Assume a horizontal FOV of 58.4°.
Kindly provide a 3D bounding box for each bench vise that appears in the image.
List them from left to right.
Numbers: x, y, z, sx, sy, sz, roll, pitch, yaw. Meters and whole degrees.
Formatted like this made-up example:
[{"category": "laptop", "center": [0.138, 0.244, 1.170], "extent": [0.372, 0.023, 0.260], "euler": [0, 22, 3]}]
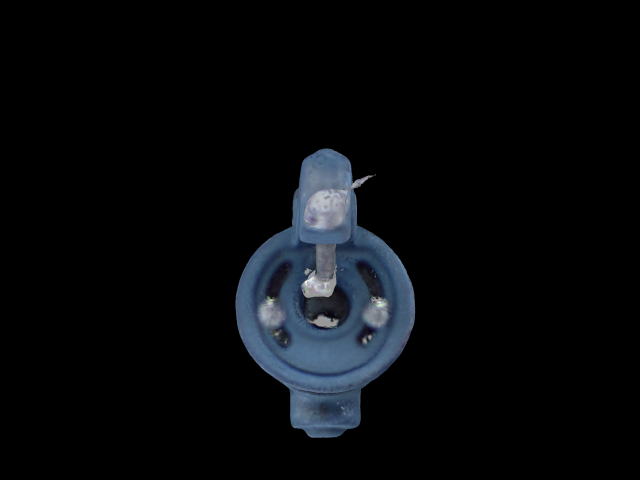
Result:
[{"category": "bench vise", "center": [-0.008, 0.004, 0.398], "extent": [0.121, 0.220, 0.207], "euler": [-14, 52, -11]}]
